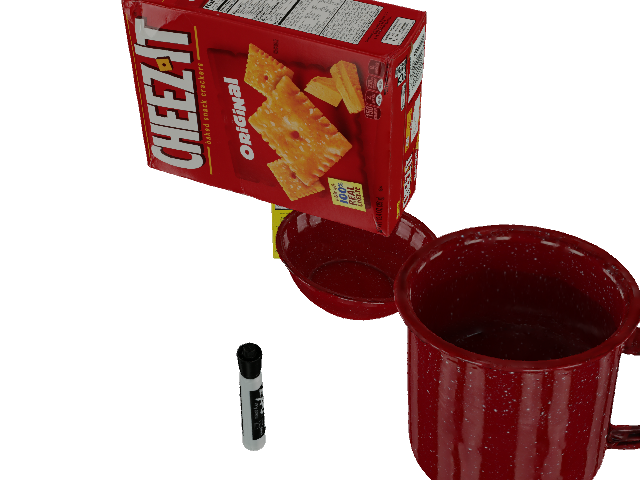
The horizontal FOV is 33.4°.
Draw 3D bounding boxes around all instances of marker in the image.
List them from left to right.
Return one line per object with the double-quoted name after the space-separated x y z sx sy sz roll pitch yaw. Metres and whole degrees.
-0.053 0.121 0.822 0.020 0.020 0.121 1 -45 -1 "marker"

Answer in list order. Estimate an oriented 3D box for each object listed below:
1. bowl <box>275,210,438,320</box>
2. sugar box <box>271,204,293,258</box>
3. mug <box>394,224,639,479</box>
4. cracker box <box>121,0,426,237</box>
0.035 0.026 1.018 0.162 0.055 0.162 6 37 -5 "bowl"
-0.035 -0.077 1.239 0.048 0.176 0.093 -2 25 3 "sugar box"
0.087 0.053 0.423 0.117 0.081 0.093 7 34 14 "mug"
-0.034 -0.106 0.798 0.214 0.164 0.072 16 46 17 "cracker box"
